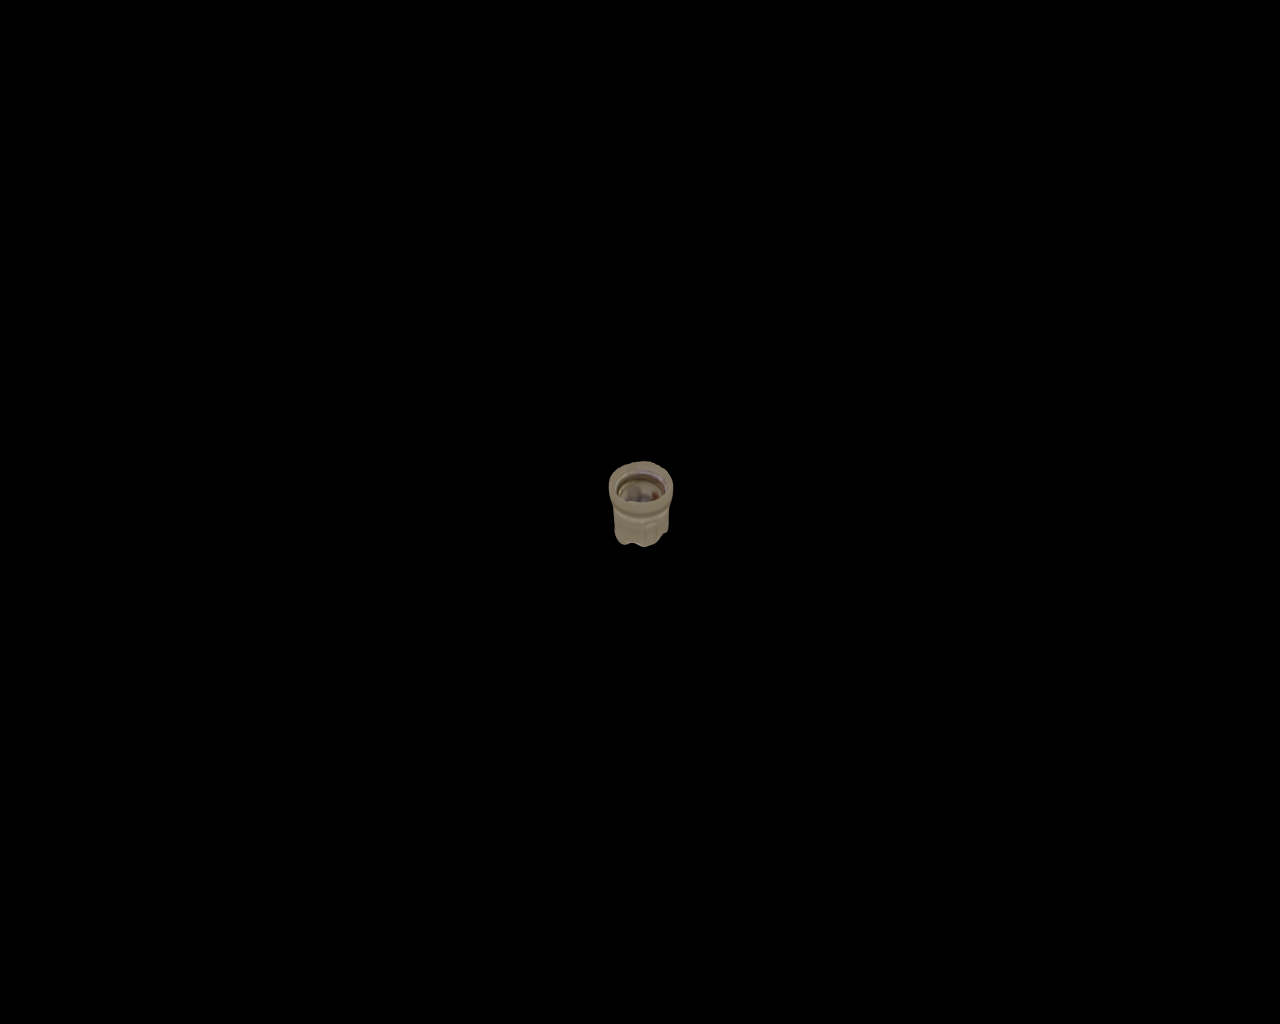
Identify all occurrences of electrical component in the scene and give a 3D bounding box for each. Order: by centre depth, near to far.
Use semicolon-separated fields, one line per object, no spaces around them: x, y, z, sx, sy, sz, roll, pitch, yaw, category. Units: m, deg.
0.001;-0.003;0.650;0.040;0.040;0.046;0;-45;0;electrical component
